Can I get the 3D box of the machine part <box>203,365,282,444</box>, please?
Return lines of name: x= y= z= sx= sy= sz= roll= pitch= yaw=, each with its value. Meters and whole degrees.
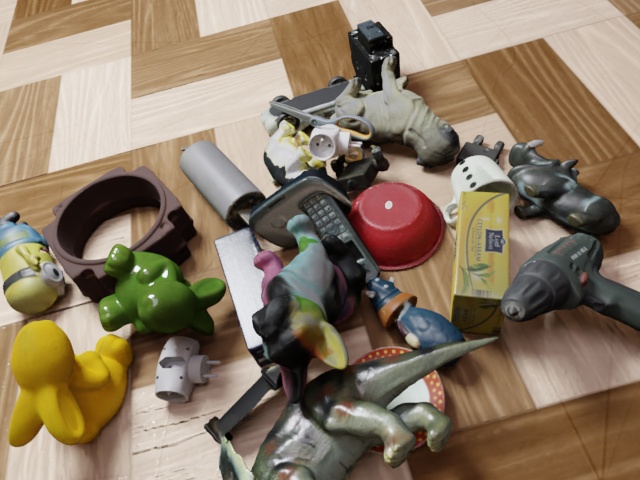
machine part: x=-0.081 y=0.194 z=0.672 sx=0.139 sy=0.084 sz=0.039 roll=-44 pitch=89 yaw=-10

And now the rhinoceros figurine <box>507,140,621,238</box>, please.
rhinoceros figurine: x=0.344 y=-0.075 z=0.782 sx=0.112 sy=0.073 sz=0.190 roll=-31 pitch=54 yaw=-10

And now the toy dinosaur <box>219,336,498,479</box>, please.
toy dinosaur: x=0.006 y=0.218 z=0.590 sx=0.192 sy=0.131 sz=0.405 roll=31 pitch=63 yaw=35

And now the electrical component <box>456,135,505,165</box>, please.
electrical component: x=0.259 y=-0.132 z=0.875 sx=0.063 sy=0.021 sz=0.094 roll=24 pitch=61 yaw=25

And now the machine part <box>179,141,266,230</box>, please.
machine part: x=-0.163 y=-0.094 z=0.895 sx=0.079 sy=0.079 sz=0.243 roll=-35 pitch=53 yaw=-15

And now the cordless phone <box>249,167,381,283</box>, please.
cordless phone: x=-0.002 y=-0.002 z=0.790 sx=0.146 sy=0.184 sz=0.089 roll=-32 pitch=1 yaw=29

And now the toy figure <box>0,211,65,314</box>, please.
toy figure: x=-0.470 y=0.038 z=0.856 sx=0.089 sy=0.082 sz=0.180 roll=-46 pitch=64 yaw=4

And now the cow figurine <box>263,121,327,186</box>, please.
cow figurine: x=-0.041 y=-0.111 z=0.885 sx=0.098 sy=0.068 sz=0.167 roll=-45 pitch=48 yaw=20

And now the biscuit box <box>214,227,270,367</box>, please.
biscuit box: x=-0.093 y=0.074 z=0.766 sx=0.063 sy=0.059 sz=0.203 roll=-22 pitch=53 yaw=-4

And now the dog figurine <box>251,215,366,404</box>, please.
dog figurine: x=-0.005 y=0.090 z=0.648 sx=0.108 sy=0.191 sz=0.219 roll=-38 pitch=39 yaw=21

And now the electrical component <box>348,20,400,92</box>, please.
electrical component: x=0.099 y=-0.328 z=0.984 sx=0.058 sy=0.134 sz=0.115 roll=-22 pitch=51 yaw=-7

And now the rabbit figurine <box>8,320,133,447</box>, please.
rabbit figurine: x=-0.328 y=0.174 z=0.668 sx=0.122 sy=0.173 sz=0.162 roll=-2 pitch=49 yaw=5

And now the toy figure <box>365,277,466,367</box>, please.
toy figure: x=0.117 y=0.104 z=0.703 sx=0.155 sy=0.064 sz=0.057 roll=37 pitch=106 yaw=36

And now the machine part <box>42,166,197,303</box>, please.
machine part: x=-0.321 y=-0.015 z=0.863 sx=0.201 sy=0.087 sz=0.201 roll=-38 pitch=56 yaw=-15

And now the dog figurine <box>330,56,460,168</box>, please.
dog figurine: x=0.122 y=-0.181 z=0.902 sx=0.172 sy=0.121 sz=0.190 roll=-36 pitch=67 yaw=25

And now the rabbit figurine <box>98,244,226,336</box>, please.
rabbit figurine: x=-0.212 y=0.088 z=0.725 sx=0.170 sy=0.159 sz=0.121 roll=17 pitch=90 yaw=59

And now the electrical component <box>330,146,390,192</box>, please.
electrical component: x=0.059 y=-0.116 z=0.872 sx=0.102 sy=0.045 sz=0.078 roll=-5 pitch=31 yaw=39

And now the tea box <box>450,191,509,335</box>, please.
tea box: x=0.213 y=0.029 z=0.717 sx=0.068 sy=0.098 sz=0.170 roll=5 pitch=53 yaw=14

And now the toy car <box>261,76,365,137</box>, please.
toy car: x=-0.011 y=-0.246 z=0.994 sx=0.202 sy=0.056 sz=0.074 roll=-19 pitch=46 yaw=-5

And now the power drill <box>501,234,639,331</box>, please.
power drill: x=0.333 y=0.082 z=0.627 sx=0.208 sy=0.085 sz=0.232 roll=27 pitch=33 yaw=24
